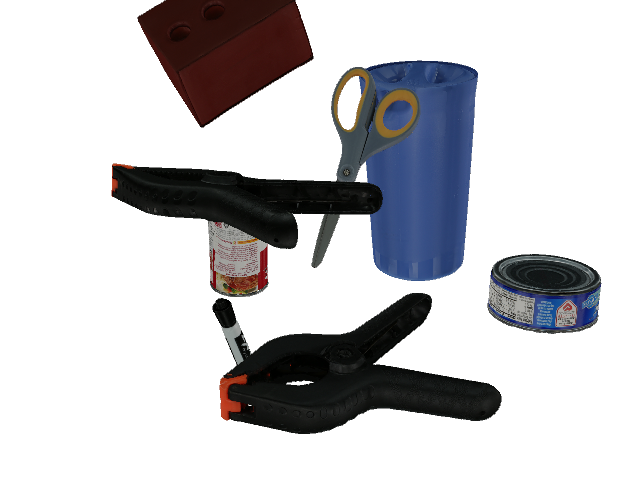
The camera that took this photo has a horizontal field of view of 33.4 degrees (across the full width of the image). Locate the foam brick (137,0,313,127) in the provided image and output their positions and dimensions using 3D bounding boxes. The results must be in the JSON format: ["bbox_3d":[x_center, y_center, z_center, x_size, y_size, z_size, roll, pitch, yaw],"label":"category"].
[{"bbox_3d":[-0.053,-0.113,0.598,0.078,0.053,0.051,-33,-30,-5],"label":"foam brick"}]

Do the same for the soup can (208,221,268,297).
[{"bbox_3d":[-0.094,0.004,1.220,0.068,0.102,0.068,1,26,-1],"label":"soup can"}]

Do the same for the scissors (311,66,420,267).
[{"bbox_3d":[0.045,-0.070,1.026,0.096,0.202,0.016,2,-12,6],"label":"scissors"}]

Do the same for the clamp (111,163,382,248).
[{"bbox_3d":[-0.073,-0.031,0.804,0.210,0.036,0.164,8,13,17],"label":"clamp"}]

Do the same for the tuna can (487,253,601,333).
[{"bbox_3d":[0.174,0.040,0.832,0.086,0.034,0.086,1,20,-1],"label":"tuna can"}]

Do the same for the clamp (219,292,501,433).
[{"bbox_3d":[0.018,0.078,0.686,0.171,0.039,0.120,-3,27,-10],"label":"clamp"}]

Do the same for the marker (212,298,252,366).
[{"bbox_3d":[-0.080,0.104,1.043,0.020,0.121,0.020,-12,35,9],"label":"marker"}]

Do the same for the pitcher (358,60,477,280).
[{"bbox_3d":[0.120,-0.085,1.244,0.149,0.243,0.145,-5,23,-7],"label":"pitcher"}]
